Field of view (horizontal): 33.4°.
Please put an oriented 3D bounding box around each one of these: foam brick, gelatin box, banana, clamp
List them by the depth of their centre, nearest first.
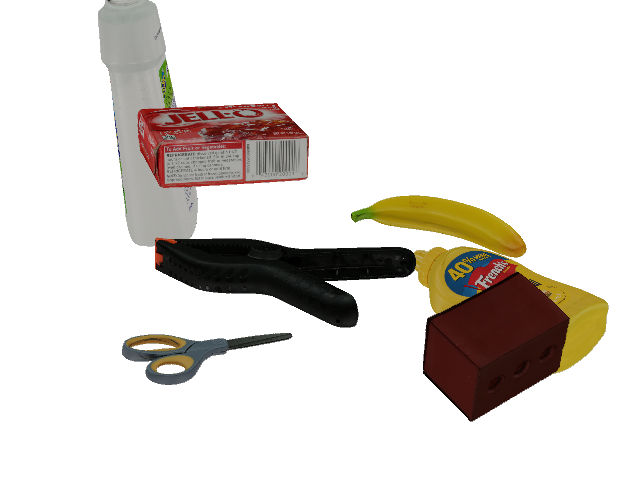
[{"bbox_3d":[-0.059,-0.058,0.626,0.089,0.030,0.073,-4,23,-16],"label":"gelatin box"},{"bbox_3d":[0.111,0.067,0.678,0.078,0.053,0.051,-25,47,-25],"label":"foam brick"},{"bbox_3d":[-0.040,0.026,0.840,0.210,0.036,0.164,6,14,13],"label":"clamp"},{"bbox_3d":[0.135,-0.017,1.153,0.198,0.037,0.069,11,39,27],"label":"banana"}]

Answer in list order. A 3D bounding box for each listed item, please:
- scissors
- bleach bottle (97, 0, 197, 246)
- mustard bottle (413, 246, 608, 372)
[{"bbox_3d":[-0.116,0.127,1.177,0.201,0.016,0.096,2,26,-18],"label":"scissors"},{"bbox_3d":[-0.157,-0.121,0.952,0.068,0.251,0.102,-6,37,-3],"label":"bleach bottle"},{"bbox_3d":[0.158,0.051,0.977,0.096,0.058,0.192,-28,39,-34],"label":"mustard bottle"}]
